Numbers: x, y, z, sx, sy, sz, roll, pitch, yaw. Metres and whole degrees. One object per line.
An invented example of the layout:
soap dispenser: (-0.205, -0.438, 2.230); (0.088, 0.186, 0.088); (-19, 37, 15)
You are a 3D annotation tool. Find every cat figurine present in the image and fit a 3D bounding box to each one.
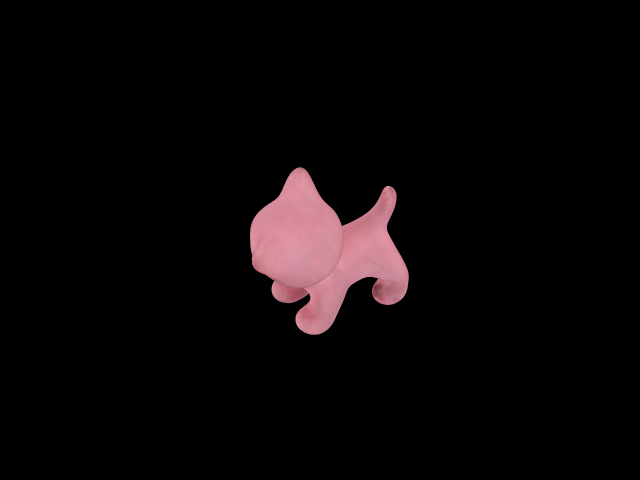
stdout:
cat figurine: (0.004, 0.001, 0.400); (0.128, 0.118, 0.067); (-22, 45, -23)
